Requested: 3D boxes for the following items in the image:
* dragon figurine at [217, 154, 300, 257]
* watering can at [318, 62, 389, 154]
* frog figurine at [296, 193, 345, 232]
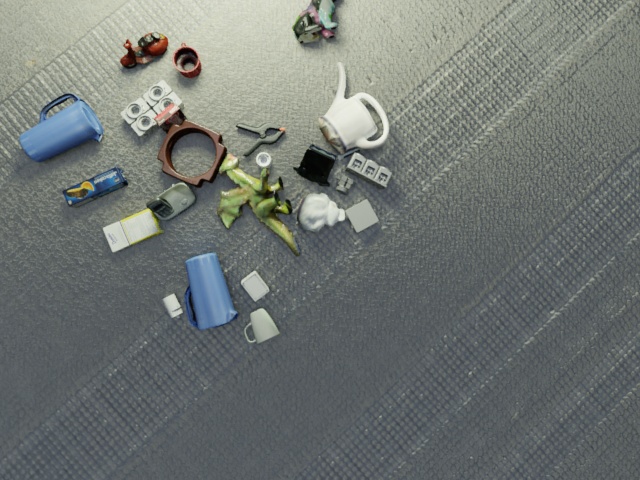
[{"bbox_3d":[-0.234,-0.109,1.780,0.242,0.123,0.409,-16,94,13],"label":"dragon figurine"},{"bbox_3d":[0.091,-0.448,1.811,0.225,0.103,0.351,-33,77,-5],"label":"watering can"},{"bbox_3d":[0.005,-0.089,1.770,0.160,0.120,0.140,16,67,9],"label":"frog figurine"}]
